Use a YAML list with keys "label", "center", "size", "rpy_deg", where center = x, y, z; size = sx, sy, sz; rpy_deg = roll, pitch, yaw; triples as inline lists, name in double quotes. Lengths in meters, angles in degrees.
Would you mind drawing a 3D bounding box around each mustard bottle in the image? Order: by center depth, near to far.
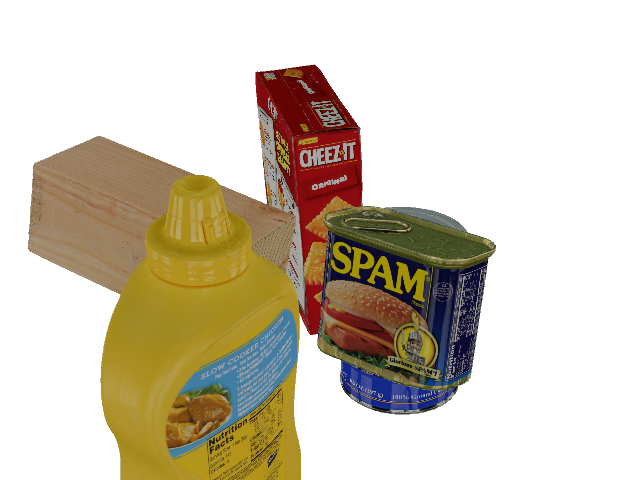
- label: "mustard bottle"
  center: [-0.048, 0.060, 0.448]
  size: [0.058, 0.192, 0.096]
  rpy_deg: [25, 39, 32]

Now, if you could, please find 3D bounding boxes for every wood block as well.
- label: "wood block"
  center: [-0.136, -0.005, 0.904]
  size: [0.206, 0.090, 0.090]
  rpy_deg: [23, 30, 20]

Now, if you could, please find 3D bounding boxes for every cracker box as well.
- label: "cracker box"
  center: [-0.007, -0.043, 1.043]
  size: [0.072, 0.214, 0.164]
  rpy_deg: [-10, 32, -11]

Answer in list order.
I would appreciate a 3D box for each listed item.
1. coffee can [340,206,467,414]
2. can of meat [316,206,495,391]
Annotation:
- label: "coffee can"
  center: [0.067, 0.057, 0.882]
  size: [0.103, 0.140, 0.103]
  rpy_deg: [0, 28, 0]
- label: "can of meat"
  center: [0.047, 0.034, 0.633]
  size: [0.102, 0.084, 0.057]
  rpy_deg: [19, 22, 36]
